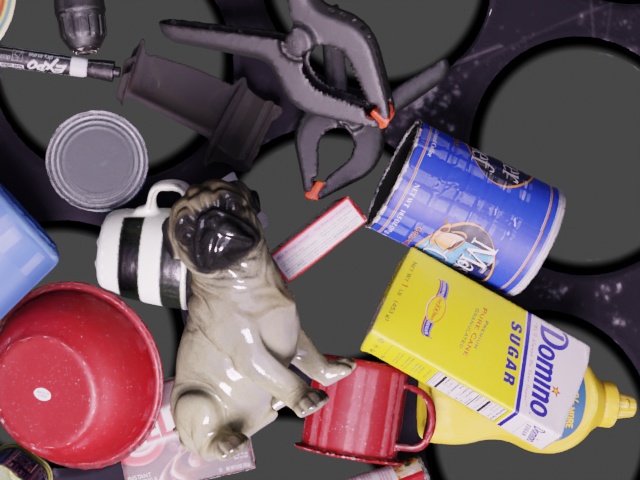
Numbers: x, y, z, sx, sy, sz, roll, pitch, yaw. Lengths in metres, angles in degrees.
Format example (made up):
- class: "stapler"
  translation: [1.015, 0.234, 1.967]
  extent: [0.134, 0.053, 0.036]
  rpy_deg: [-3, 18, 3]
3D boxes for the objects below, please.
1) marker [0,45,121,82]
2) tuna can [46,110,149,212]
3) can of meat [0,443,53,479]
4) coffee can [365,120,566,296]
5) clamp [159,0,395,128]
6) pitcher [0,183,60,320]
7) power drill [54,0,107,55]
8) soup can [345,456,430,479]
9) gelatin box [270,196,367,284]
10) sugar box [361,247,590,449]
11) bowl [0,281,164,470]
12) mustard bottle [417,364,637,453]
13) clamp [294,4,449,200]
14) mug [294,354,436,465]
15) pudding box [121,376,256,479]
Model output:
- class: "marker"
  translation: [-0.233, -0.153, 0.920]
  extent: [0.121, 0.020, 0.020]
  rpy_deg: [7, 88, -6]
- class: "tuna can"
  translation: [-0.190, -0.067, 0.915]
  extent: [0.086, 0.034, 0.086]
  rpy_deg: [0, 89, -6]
- class: "can of meat"
  translation: [-0.272, 0.224, 0.877]
  extent: [0.057, 0.084, 0.102]
  rpy_deg: [39, 86, -4]
- class: "coffee can"
  translation: [0.123, -0.027, 0.914]
  extent: [0.140, 0.103, 0.103]
  rpy_deg: [26, 86, -5]
- class: "clamp"
  translation: [-0.025, -0.165, 0.892]
  extent: [0.165, 0.036, 0.210]
  rpy_deg: [-37, 99, 29]
- class: "pitcher"
  translation: [-0.326, 0.060, 0.848]
  extent: [0.242, 0.145, 0.149]
  rpy_deg: [-42, 93, -8]
- class: "power drill"
  translation: [-0.277, -0.241, 0.899]
  extent: [0.187, 0.057, 0.184]
  rpy_deg: [-7, 91, -8]
- class: "soup can"
  translation: [0.048, 0.234, 0.919]
  extent: [0.102, 0.068, 0.068]
  rpy_deg: [-18, 91, -6]
- class: "gelatin box"
  translation: [-0.006, 0.001, 0.914]
  extent: [0.089, 0.073, 0.030]
  rpy_deg: [-39, 93, -6]
- class: "sugar box"
  translation: [0.130, 0.089, 0.885]
  extent: [0.176, 0.048, 0.093]
  rpy_deg: [27, 60, 1]
- class: "bowl"
  translation: [-0.212, 0.117, 0.871]
  extent: [0.162, 0.055, 0.162]
  rpy_deg: [2, 98, 16]
- class: "mustard bottle"
  translation: [0.184, 0.138, 0.940]
  extent: [0.191, 0.058, 0.096]
  rpy_deg: [7, 77, -7]
- class: "clamp"
  translation: [0.038, -0.110, 0.937]
  extent: [0.120, 0.039, 0.171]
  rpy_deg: [17, 93, 5]
- class: "mug"
  translation: [0.041, 0.144, 0.905]
  extent: [0.117, 0.093, 0.081]
  rpy_deg: [7, 83, 22]
- class: "pudding box"
  translation: [-0.118, 0.162, 0.917]
  extent: [0.113, 0.039, 0.090]
  rpy_deg: [-12, 91, -6]
